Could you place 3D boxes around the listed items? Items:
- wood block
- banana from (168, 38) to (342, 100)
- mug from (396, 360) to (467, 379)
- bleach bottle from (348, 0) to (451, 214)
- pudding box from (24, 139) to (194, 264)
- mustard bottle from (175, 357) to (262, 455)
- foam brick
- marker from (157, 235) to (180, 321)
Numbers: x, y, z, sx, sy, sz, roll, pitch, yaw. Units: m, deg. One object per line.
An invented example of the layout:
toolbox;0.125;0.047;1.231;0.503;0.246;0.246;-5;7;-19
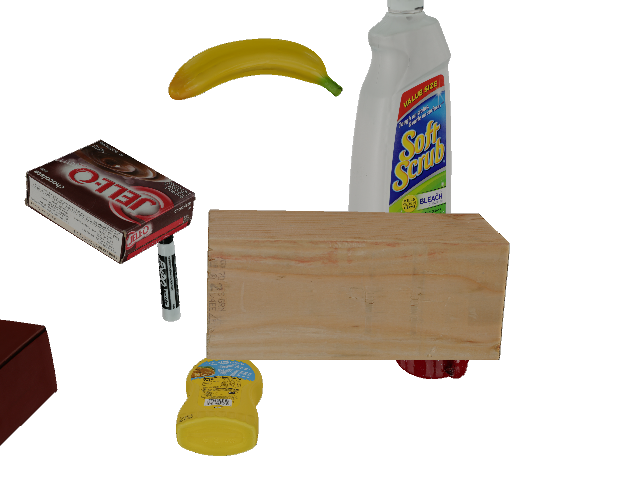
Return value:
wood block;0.021;0.031;0.772;0.206;0.090;0.091;1;14;-6
banana;-0.071;-0.178;1.099;0.197;0.070;0.037;-7;-40;-29
mug;0.118;0.093;1.078;0.093;0.081;0.117;-17;38;-16
bleach bottle;0.069;-0.097;0.951;0.102;0.251;0.068;-14;24;-29
pudding box;-0.177;-0.034;0.897;0.114;0.039;0.089;27;35;22
mustard bottle;-0.121;0.189;1.326;0.096;0.058;0.191;0;26;1
foam brick;-0.220;0.094;0.704;0.053;0.051;0.078;7;29;23
marker;-0.158;0.029;1.106;0.020;0.121;0.020;0;29;0
